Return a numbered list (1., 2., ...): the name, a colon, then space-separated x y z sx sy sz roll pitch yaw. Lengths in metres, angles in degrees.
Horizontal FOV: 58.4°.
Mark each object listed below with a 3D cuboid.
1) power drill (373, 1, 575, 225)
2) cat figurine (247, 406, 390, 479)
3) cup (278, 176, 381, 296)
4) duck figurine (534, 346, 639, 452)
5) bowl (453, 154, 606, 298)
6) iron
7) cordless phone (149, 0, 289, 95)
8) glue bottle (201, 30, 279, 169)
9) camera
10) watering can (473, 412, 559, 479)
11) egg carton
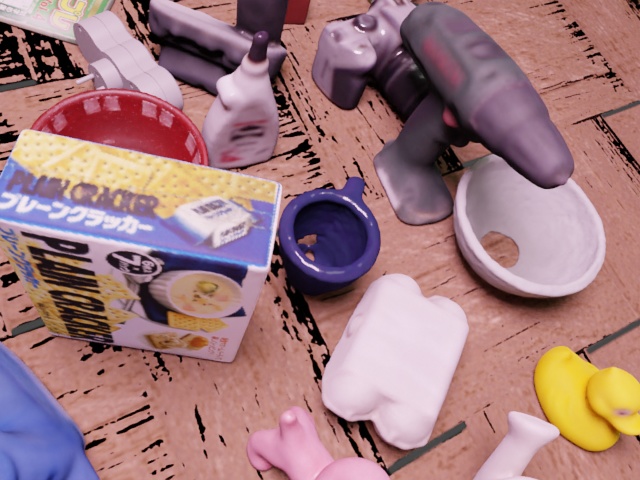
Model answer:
1. power drill: 0.131 -0.104 0.561 0.076 0.208 0.229 -14 68 -21
2. cat figurine: 0.007 0.181 0.434 0.067 0.117 0.127 -34 76 -27
3. cup: 0.005 0.002 0.538 0.091 0.095 0.118 27 60 -1
4. duck figurine: 0.261 0.144 0.542 0.078 0.086 0.104 -24 72 -25
5. bowl: 0.208 -0.006 0.610 0.168 0.074 0.167 7 62 -12
6. iron: -0.270 0.100 0.384 0.258 0.141 0.119 45 61 9
7. cordless phone: -0.098 -0.241 0.581 0.147 0.185 0.094 18 60 -6
8. glue bottle: -0.069 -0.130 0.539 0.078 0.173 0.037 -17 69 -22
9. camera: 0.086 -0.202 0.661 0.143 0.100 0.136 -27 74 -26
10. watering can: 0.141 0.215 0.410 0.101 0.194 0.173 -4 65 -17
11. egg carton: 0.069 0.105 0.518 0.107 0.069 0.150 29 60 0
